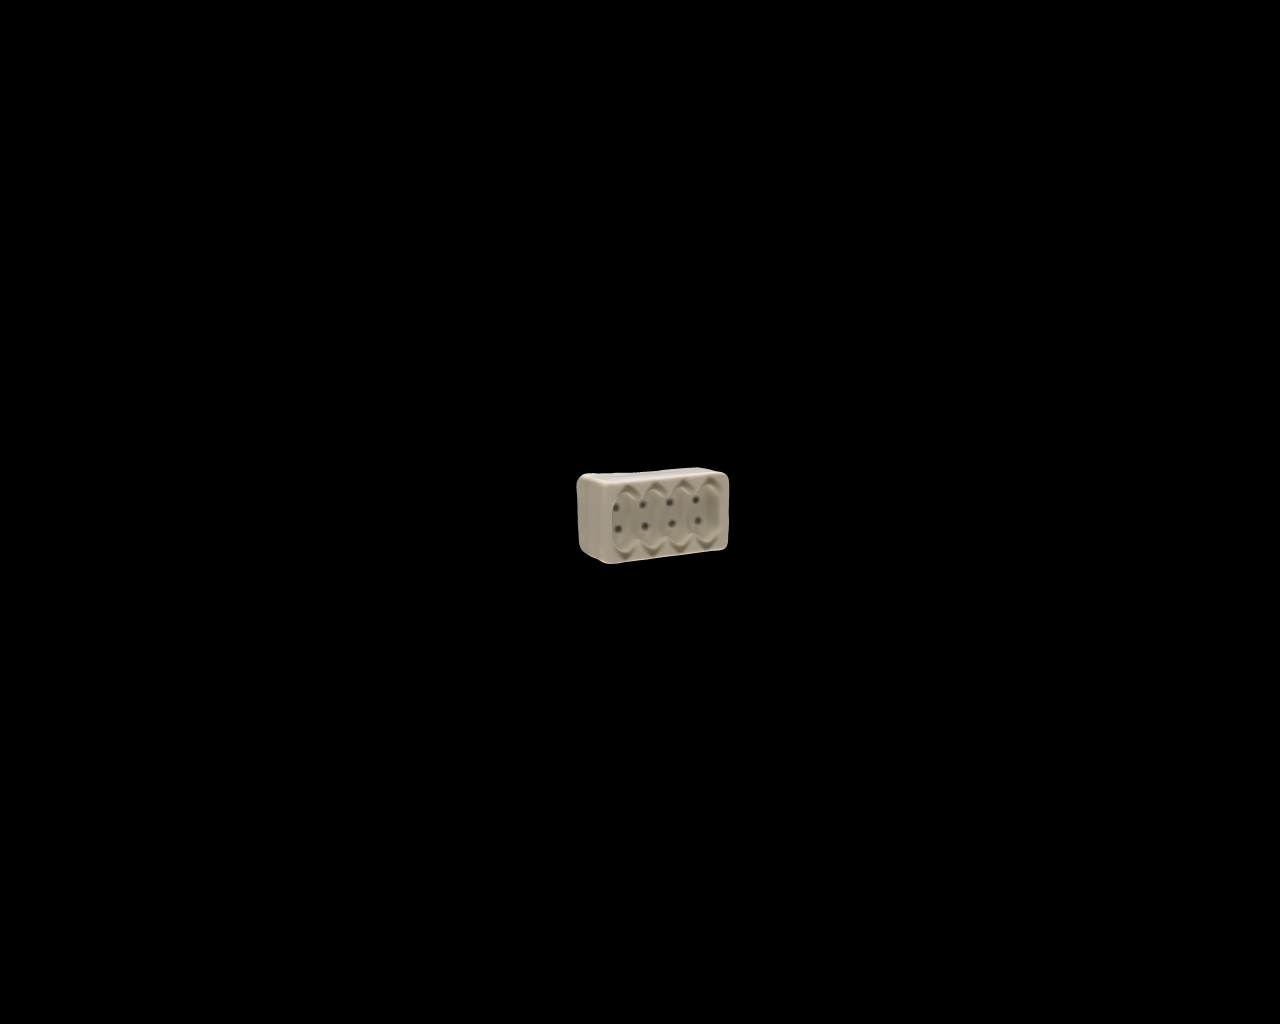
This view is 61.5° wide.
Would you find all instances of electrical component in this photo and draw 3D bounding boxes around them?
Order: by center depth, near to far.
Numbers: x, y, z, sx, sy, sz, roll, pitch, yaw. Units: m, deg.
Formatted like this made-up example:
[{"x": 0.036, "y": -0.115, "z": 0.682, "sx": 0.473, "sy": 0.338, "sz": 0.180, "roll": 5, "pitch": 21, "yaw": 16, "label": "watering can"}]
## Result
[{"x": 0.001, "y": -0.003, "z": 0.650, "sx": 0.083, "sy": 0.047, "sz": 0.076, "roll": -5, "pitch": 12, "yaw": -24, "label": "electrical component"}]
